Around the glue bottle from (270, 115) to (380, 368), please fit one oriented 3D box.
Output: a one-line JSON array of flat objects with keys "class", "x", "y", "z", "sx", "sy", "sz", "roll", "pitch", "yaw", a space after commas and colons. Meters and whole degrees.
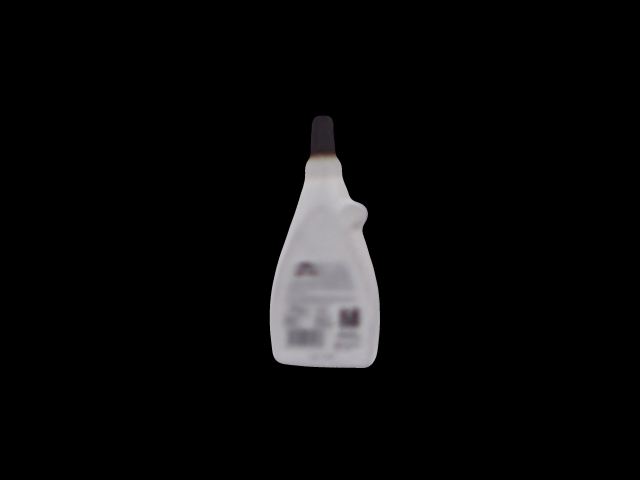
[{"class": "glue bottle", "x": 0.004, "y": 0.001, "z": 0.400, "sx": 0.078, "sy": 0.173, "sz": 0.037, "roll": 1, "pitch": 9, "yaw": 7}]
